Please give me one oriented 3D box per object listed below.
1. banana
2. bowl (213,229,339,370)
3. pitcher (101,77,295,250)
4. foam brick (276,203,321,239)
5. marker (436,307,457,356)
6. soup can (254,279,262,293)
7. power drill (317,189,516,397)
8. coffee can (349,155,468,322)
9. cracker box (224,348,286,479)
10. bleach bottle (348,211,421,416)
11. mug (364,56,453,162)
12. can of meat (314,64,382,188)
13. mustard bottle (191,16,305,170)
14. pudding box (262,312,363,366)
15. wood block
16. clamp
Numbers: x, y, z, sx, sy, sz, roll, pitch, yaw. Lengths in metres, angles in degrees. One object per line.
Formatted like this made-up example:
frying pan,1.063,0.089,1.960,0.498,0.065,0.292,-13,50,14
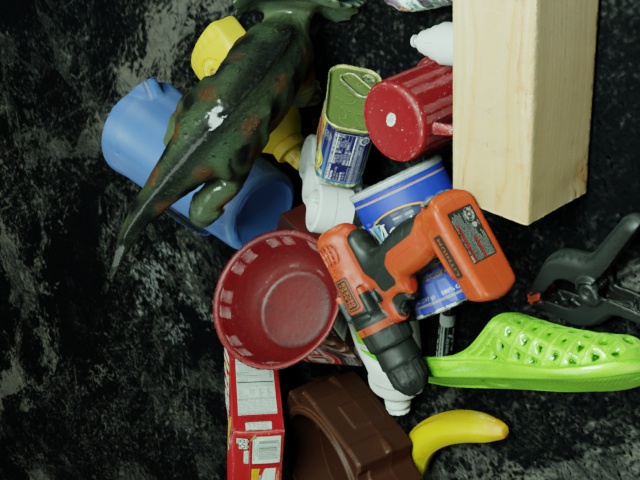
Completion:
banana,0.146,0.232,1.236,0.069,0.037,0.198,39,142,1
bowl,-0.039,0.072,1.204,0.162,0.055,0.162,-9,69,24
pitcher,-0.147,-0.080,1.317,0.243,0.149,0.145,36,93,33
foam brick,-0.008,0.002,1.265,0.078,0.051,0.053,41,139,27
marker,0.139,0.106,1.177,0.020,0.020,0.121,29,132,37
soup can,-0.057,0.038,1.304,0.069,0.102,0.068,29,132,38
power drill,0.092,0.047,0.999,0.188,0.057,0.184,-31,87,48
coffee can,0.105,-0.002,1.082,0.103,0.102,0.140,-23,93,54
cracker box,-0.089,0.235,1.398,0.214,0.072,0.164,-101,12,-55
bleach bottle,0.067,0.087,1.219,0.103,0.068,0.251,18,127,46
mug,0.105,-0.121,1.026,0.117,0.081,0.093,26,130,39
can of meat,0.028,-0.118,1.113,0.057,0.102,0.084,10,137,-5
mustard bottle,-0.074,-0.160,1.241,0.192,0.058,0.096,54,145,12
pudding box,-0.004,0.109,1.276,0.090,0.039,0.113,0,145,27
wood block,0.176,-0.132,0.927,0.090,0.090,0.206,25,129,42
clamp,0.254,0.032,0.974,0.172,0.039,0.120,-2,110,51
